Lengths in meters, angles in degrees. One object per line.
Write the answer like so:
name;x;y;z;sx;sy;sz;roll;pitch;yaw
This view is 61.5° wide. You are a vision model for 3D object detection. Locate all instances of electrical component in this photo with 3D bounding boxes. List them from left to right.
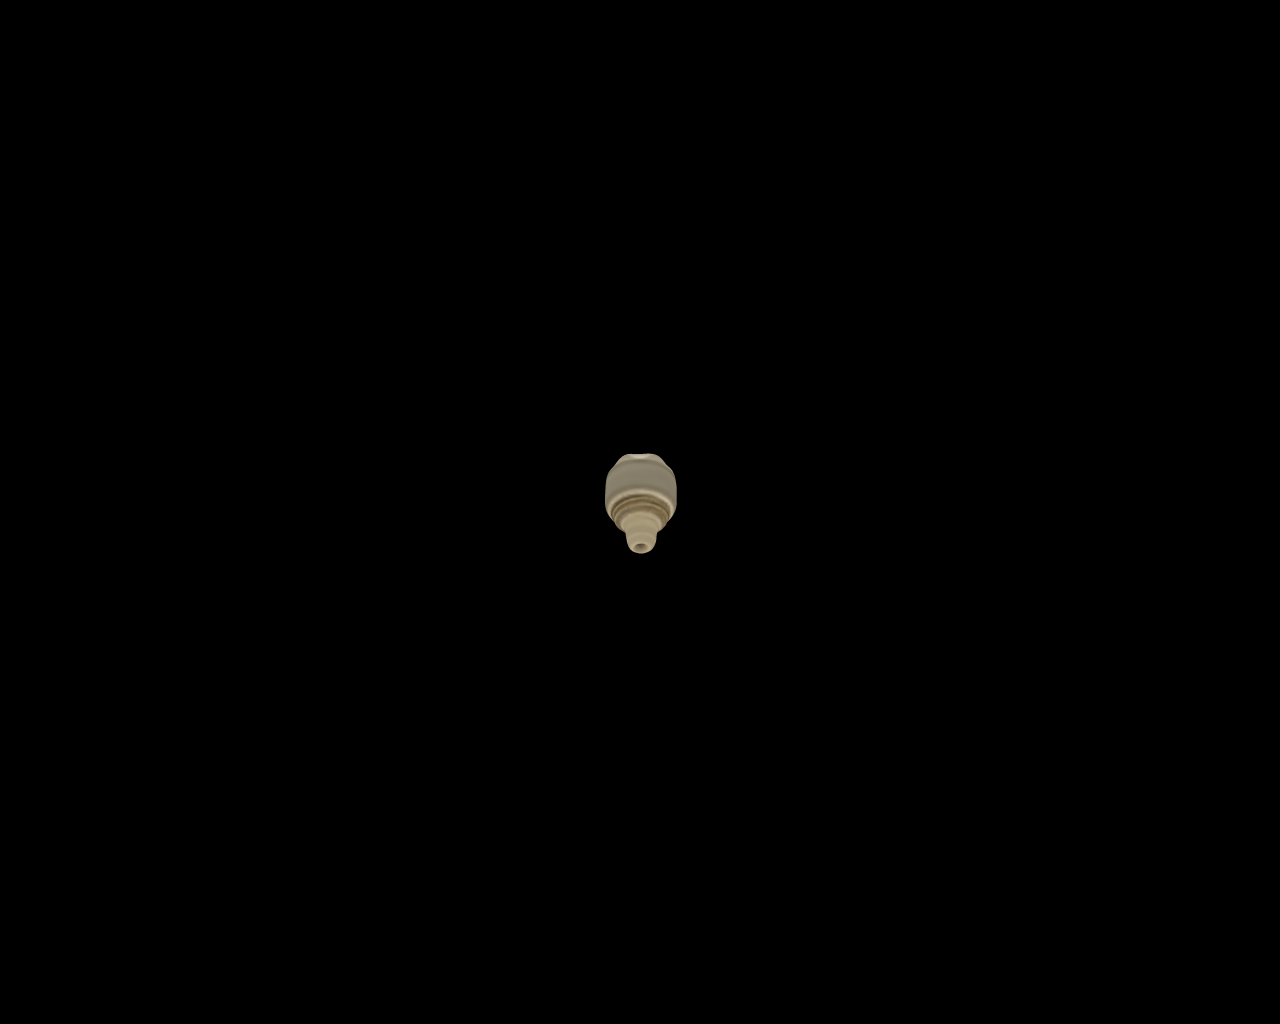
electrical component;0.001;-0.003;0.650;0.043;0.062;0.043;0;-37;0
